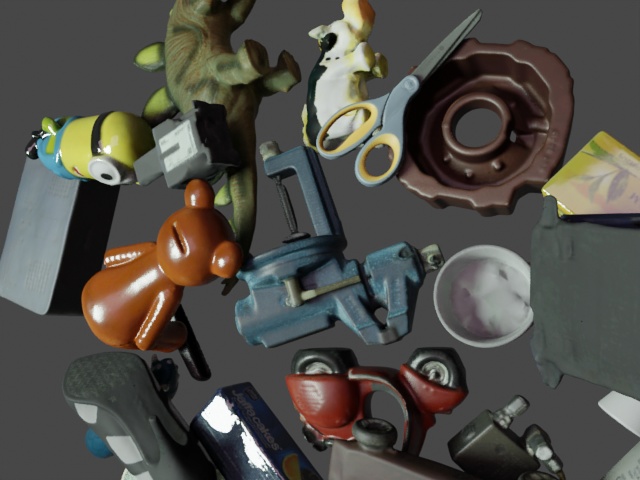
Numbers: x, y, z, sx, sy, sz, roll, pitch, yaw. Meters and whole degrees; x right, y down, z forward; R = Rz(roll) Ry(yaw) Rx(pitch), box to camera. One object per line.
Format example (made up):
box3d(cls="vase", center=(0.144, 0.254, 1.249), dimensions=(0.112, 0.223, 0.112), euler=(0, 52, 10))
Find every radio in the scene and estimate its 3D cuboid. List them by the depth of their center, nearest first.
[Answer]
box3d(cls="radio", center=(-0.371, -0.015, 0.763), dimensions=(0.131, 0.073, 0.229), euler=(9, 84, 28))

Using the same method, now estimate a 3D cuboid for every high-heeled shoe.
box3d(cls="high-heeled shoe", center=(-0.201, 0.215, 0.600), dimensions=(0.249, 0.086, 0.145), euler=(13, 127, 47))

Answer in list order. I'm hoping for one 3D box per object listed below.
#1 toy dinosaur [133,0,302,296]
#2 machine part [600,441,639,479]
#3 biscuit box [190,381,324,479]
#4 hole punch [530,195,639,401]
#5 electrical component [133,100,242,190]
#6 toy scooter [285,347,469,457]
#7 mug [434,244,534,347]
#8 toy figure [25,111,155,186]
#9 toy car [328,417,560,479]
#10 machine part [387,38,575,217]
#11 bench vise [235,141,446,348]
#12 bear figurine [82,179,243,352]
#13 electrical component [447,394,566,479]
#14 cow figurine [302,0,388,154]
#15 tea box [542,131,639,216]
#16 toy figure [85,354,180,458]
box3d(cls="toy dinosaur", center=(-0.125, -0.176, 0.654), dimensions=(0.199, 0.105, 0.471), euler=(-28, 66, 30))
box3d(cls="machine part", center=(0.244, 0.205, 0.399), dimensions=(0.079, 0.079, 0.243), euler=(42, 113, 26))
box3d(cls="biscuit box", center=(-0.052, 0.246, 0.567), dimensions=(0.203, 0.059, 0.063), euler=(46, 104, 24))
box3d(cls="hole punch", center=(0.211, 0.037, 0.363), dimensions=(0.116, 0.092, 0.142), euler=(13, 112, 60))
box3d(cls="electrical component", center=(-0.148, -0.092, 0.584), dimensions=(0.119, 0.047, 0.075), euler=(-27, 77, 35))
box3d(cls="toy scooter", center=(0.051, 0.172, 0.522), dimensions=(0.184, 0.075, 0.135), euler=(-4, 82, 21))
box3d(cls="mug", center=(0.159, 0.044, 0.468), dimensions=(0.109, 0.107, 0.081), euler=(-37, 69, 12))
box3d(cls="toy figure", center=(-0.279, -0.114, 0.652), dimensions=(0.180, 0.082, 0.089), euler=(12, 105, 31))
box3d(cls="toy car", center=(0.101, 0.209, 0.432), dimensions=(0.202, 0.053, 0.089), euler=(9, 99, 30))
box3d(cls="machine part", center=(0.155, -0.108, 0.524), dimensions=(0.180, 0.056, 0.179), euler=(-5, 79, 25))
box3d(cls="bench vise", center=(0.002, 0.000, 0.550), dimensions=(0.224, 0.128, 0.240), euler=(-23, 77, 19))
box3d(cls="bear figurine", center=(-0.154, 0.033, 0.575), dimensions=(0.196, 0.132, 0.120), euler=(-36, 74, 13))
box3d(cls="electrical component", center=(0.160, 0.194, 0.468), dimensions=(0.102, 0.045, 0.078), euler=(-40, 100, 11))
box3d(cls="cow figurine", center=(0.023, -0.182, 0.597), dimensions=(0.098, 0.068, 0.167), euler=(-7, 79, 30))
box3d(cls="tea box", center=(0.267, 0.000, 0.427), dimensions=(0.068, 0.098, 0.170), euler=(-48, 63, 12))
box3d(cls="toy figure", center=(-0.224, 0.203, 0.662), dimensions=(0.154, 0.057, 0.064), euler=(-44, 74, 9))
